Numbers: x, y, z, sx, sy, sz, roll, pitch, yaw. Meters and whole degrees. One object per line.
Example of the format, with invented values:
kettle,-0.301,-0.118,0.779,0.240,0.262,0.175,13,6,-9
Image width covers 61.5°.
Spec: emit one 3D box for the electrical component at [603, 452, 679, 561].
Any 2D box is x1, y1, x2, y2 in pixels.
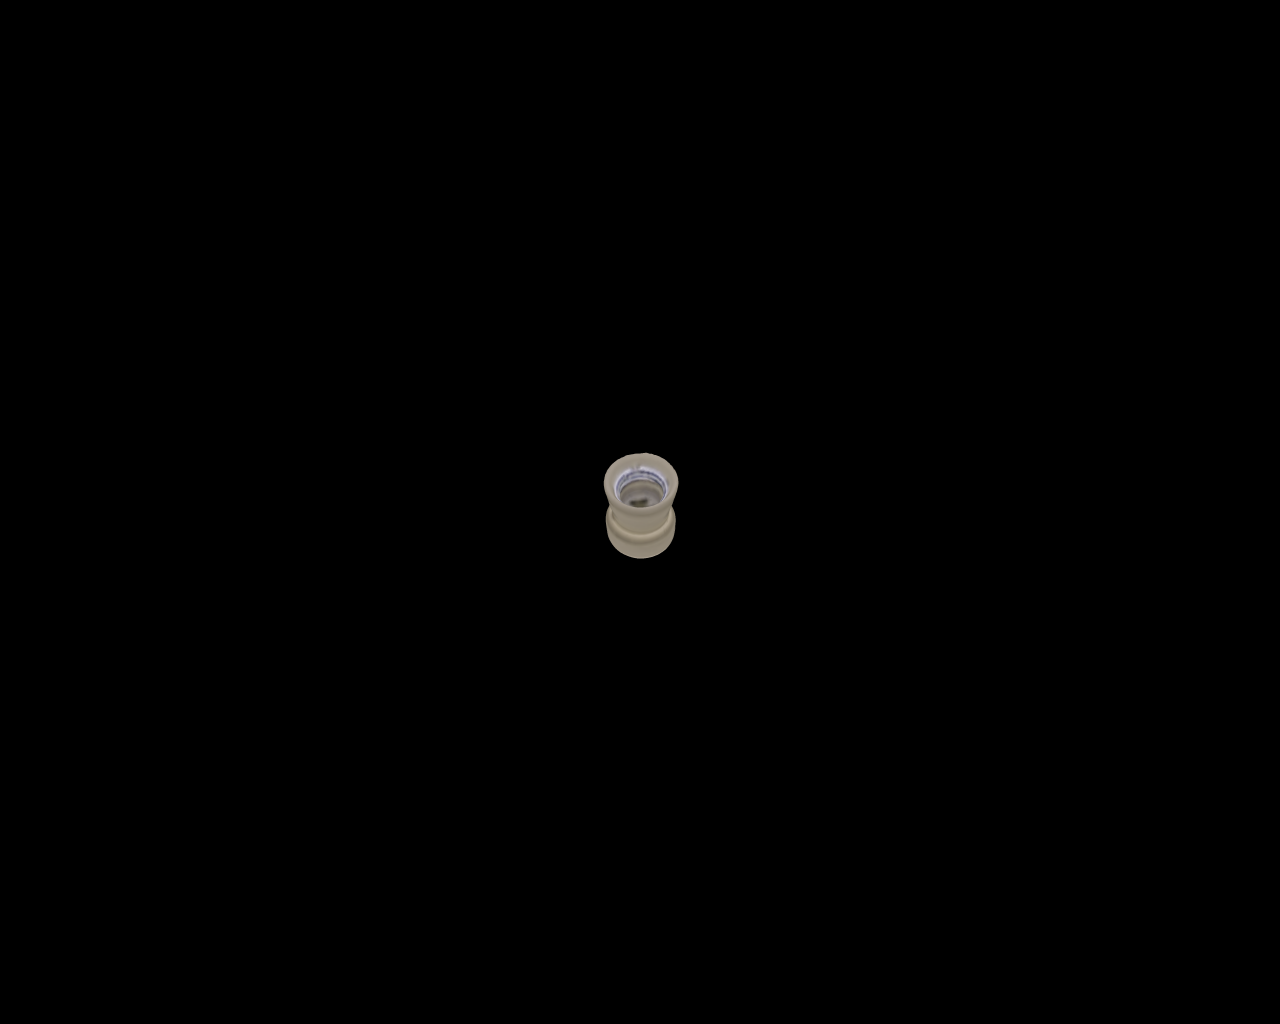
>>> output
electrical component,0.001,-0.003,0.650,0.045,0.045,0.055,0,-37,0
